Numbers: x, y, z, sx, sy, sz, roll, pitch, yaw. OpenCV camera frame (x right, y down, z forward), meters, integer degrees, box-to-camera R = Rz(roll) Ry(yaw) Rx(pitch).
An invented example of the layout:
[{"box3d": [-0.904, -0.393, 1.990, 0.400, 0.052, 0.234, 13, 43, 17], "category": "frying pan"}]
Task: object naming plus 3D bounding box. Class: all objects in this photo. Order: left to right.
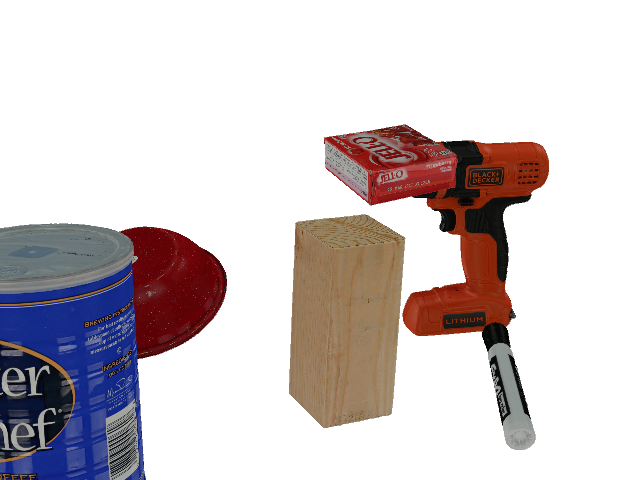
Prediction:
[{"box3d": [-0.147, 0.071, 0.566, 0.103, 0.140, 0.103, -1, 16, 0], "category": "coffee can"}, {"box3d": [-0.173, 0.037, 1.013, 0.162, 0.055, 0.162, -8, 41, 7], "category": "bowl"}, {"box3d": [0.027, 0.086, 1.160, 0.090, 0.206, 0.091, -7, 21, -26], "category": "wood block"}, {"box3d": [0.053, -0.061, 0.822, 0.073, 0.030, 0.089, -11, 25, -19], "category": "gelatin box"}, {"box3d": [0.119, -0.003, 1.009, 0.184, 0.188, 0.057, -3, 25, -8], "category": "power drill"}, {"box3d": [0.125, 0.093, 0.716, 0.020, 0.020, 0.121, 0, 30, 0], "category": "marker"}]
